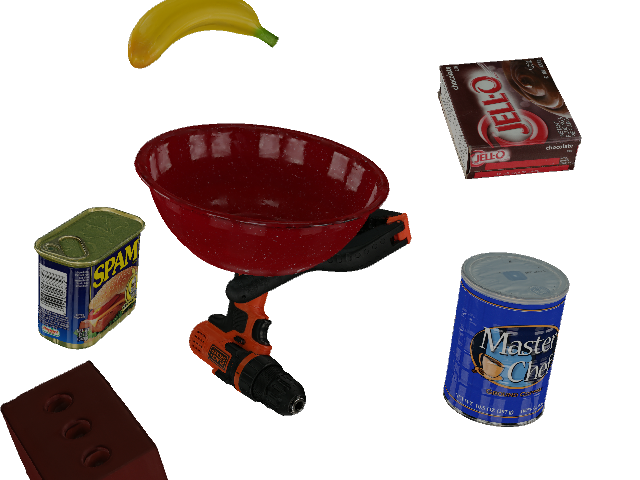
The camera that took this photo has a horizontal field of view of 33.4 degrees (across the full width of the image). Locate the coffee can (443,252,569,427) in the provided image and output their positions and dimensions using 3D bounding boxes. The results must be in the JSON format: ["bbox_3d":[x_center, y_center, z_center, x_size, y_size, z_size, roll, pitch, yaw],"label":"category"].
[{"bbox_3d":[0.180,0.096,1.046,0.103,0.140,0.103,4,23,-2],"label":"coffee can"}]

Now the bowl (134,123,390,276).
[{"bbox_3d":[-0.039,-0.022,0.685,0.162,0.055,0.162,6,25,-3],"label":"bowl"}]

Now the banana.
[{"bbox_3d":[-0.120,-0.205,1.014,0.070,0.037,0.197,45,39,19],"label":"banana"}]

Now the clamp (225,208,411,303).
[{"bbox_3d":[-0.007,0.009,0.954,0.172,0.039,0.120,-6,43,16],"label":"clamp"}]

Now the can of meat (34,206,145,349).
[{"bbox_3d":[-0.192,0.031,0.891,0.057,0.084,0.102,17,27,16],"label":"can of meat"}]

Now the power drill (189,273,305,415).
[{"bbox_3d":[-0.060,0.081,1.183,0.185,0.188,0.057,28,11,41],"label":"power drill"}]

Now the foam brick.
[{"bbox_3d":[-0.115,0.109,0.528,0.052,0.051,0.078,-27,42,-24],"label":"foam brick"}]

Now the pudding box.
[{"bbox_3d":[0.150,-0.101,0.866,0.090,0.039,0.113,-5,43,-6],"label":"pudding box"}]
